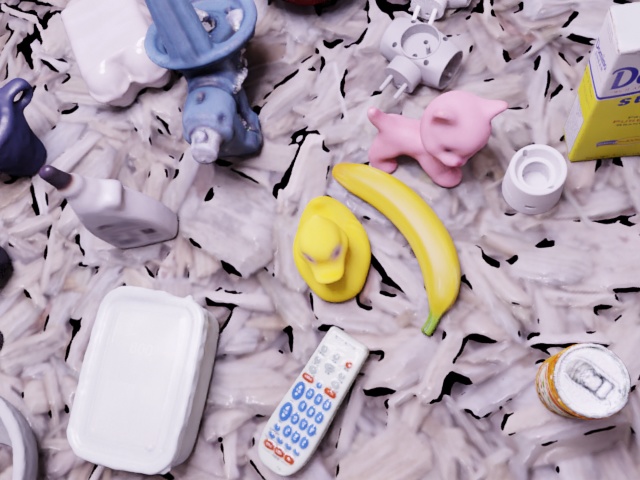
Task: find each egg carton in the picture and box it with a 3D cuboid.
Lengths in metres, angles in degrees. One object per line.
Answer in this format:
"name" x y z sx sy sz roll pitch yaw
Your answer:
"egg carton" -0.237 -0.234 0.675 0.107 0.069 0.150 -28 70 3

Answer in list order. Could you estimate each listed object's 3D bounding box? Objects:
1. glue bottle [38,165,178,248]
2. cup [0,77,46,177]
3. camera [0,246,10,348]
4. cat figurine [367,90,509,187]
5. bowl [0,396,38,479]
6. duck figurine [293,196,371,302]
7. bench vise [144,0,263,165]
"glue bottle" -0.209 -0.034 0.555 0.078 0.173 0.037 -10 72 10
"cup" -0.354 -0.123 0.655 0.091 0.095 0.118 38 85 20
"camera" -0.403 0.061 0.610 0.137 0.101 0.143 -45 70 -3
"cat figurine" 0.104 -0.103 0.535 0.127 0.118 0.067 12 77 16
"bowl" -0.340 0.227 0.561 0.167 0.075 0.167 -3 73 12
"duck figurine" 0.005 0.002 0.543 0.077 0.086 0.104 -13 72 9
"bench vise" -0.112 -0.189 0.554 0.121 0.220 0.207 -25 70 5
